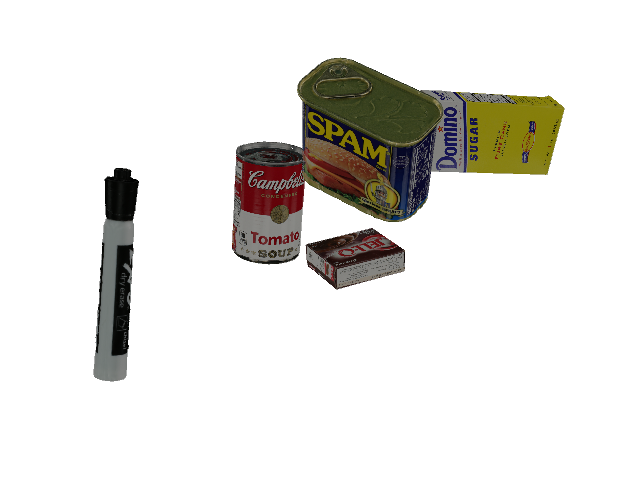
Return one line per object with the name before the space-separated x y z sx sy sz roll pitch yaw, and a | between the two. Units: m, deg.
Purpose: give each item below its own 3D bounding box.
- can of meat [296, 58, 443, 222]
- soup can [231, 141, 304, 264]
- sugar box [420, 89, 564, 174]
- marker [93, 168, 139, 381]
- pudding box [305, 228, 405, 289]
can of meat | 0.033 -0.070 0.767 0.102 0.084 0.057 29 53 23
soup can | -0.050 -0.036 1.022 0.068 0.102 0.068 4 21 -2
sugar box | 0.200 -0.129 1.292 0.176 0.093 0.048 -2 27 -20
marker | -0.116 0.019 0.604 0.020 0.121 0.020 5 10 -1
pudding box | 0.049 0.024 1.488 0.113 0.039 0.090 -16 27 -23
